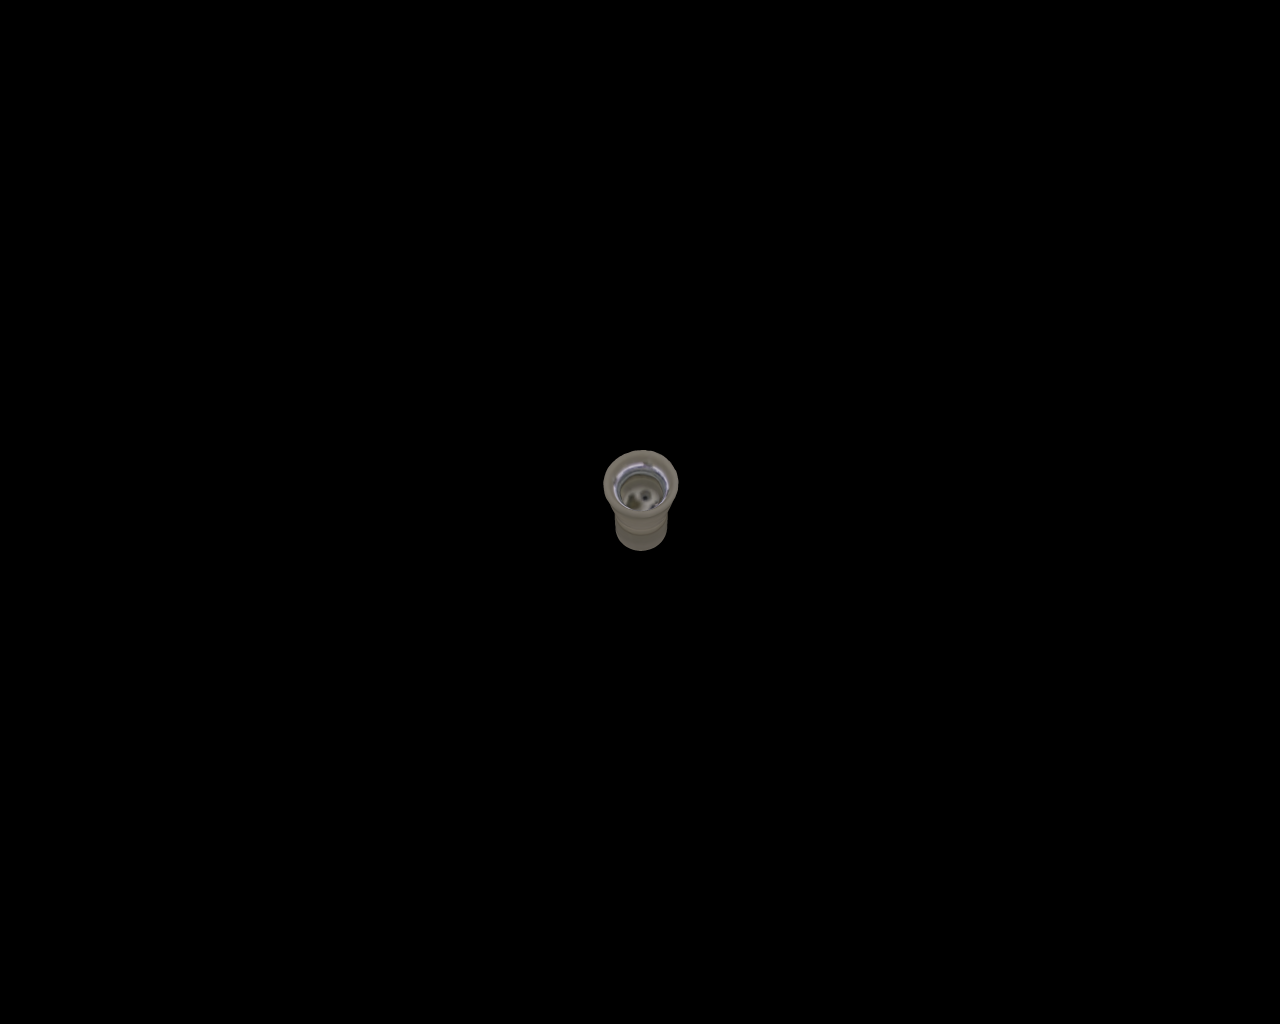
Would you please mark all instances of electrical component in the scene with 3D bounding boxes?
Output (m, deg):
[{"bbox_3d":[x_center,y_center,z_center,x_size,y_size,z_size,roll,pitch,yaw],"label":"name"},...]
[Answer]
[{"bbox_3d":[0.001,-0.003,0.650,0.044,0.044,0.065,0,-28,0],"label":"electrical component"}]
